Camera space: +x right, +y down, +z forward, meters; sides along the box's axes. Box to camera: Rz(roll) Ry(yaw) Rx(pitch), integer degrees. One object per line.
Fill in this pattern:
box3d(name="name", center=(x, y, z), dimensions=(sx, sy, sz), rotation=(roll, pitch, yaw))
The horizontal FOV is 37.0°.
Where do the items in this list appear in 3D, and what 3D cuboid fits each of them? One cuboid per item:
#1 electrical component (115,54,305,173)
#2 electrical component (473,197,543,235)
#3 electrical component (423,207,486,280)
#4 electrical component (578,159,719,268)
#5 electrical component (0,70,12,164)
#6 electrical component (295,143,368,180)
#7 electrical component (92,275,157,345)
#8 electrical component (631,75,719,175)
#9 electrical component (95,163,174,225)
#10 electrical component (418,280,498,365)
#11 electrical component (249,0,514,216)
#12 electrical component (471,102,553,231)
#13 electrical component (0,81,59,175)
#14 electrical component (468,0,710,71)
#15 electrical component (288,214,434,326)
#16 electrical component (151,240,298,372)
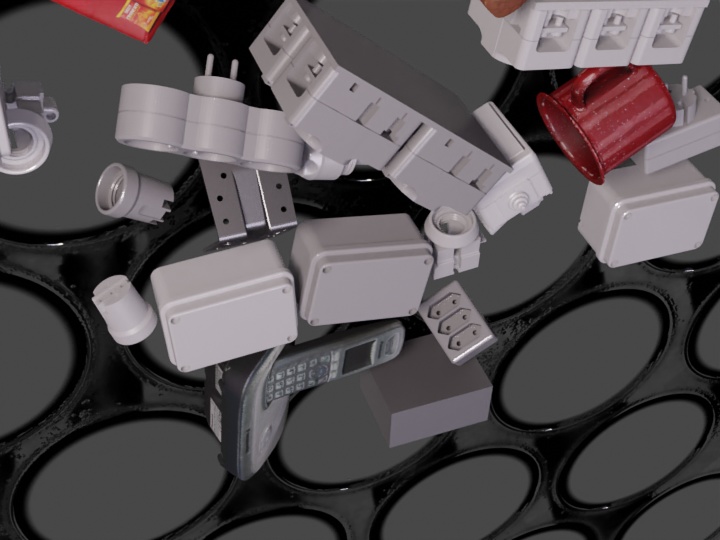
box3d(name="electrical component", center=(-0.103, -0.118, 0.776), dimensions=(0.138, 0.052, 0.073), rotation=(8, 87, -26))
box3d(name="electrical component", center=(0.128, -0.064, 0.951), dimensions=(0.055, 0.045, 0.045), rotation=(-32, 137, 4))
box3d(name="electrical component", center=(0.081, -0.028, 0.962), dimensions=(0.066, 0.048, 0.055), rotation=(-16, 143, -13))
box3d(name="electrical component", center=(0.275, -0.055, 1.026), dimensions=(0.113, 0.057, 0.078), rotation=(-12, 135, -17))
box3d(name="electrical component", center=(-0.250, -0.133, 0.645), dimensions=(0.056, 0.108, 0.108), rotation=(-10, 134, -15))
box3d(name="electrical component", center=(-0.021, -0.092, 0.849), dimensions=(0.062, 0.043, 0.043), rotation=(-2, 131, -28))
box3d(name="electrical component", center=(-0.194, 0.032, 0.882), dimensions=(0.040, 0.040, 0.046), rotation=(-26, 132, -3))
box3d(name="electrical component", center=(0.279, -0.139, 0.955), dimensions=(0.083, 0.047, 0.075), rotation=(-22, 136, -6))
box3d(name="electrical component", center=(-0.169, -0.056, 0.811), dimensions=(0.046, 0.040, 0.040), rotation=(17, 121, -44))
box3d(name="electrical component", center=(0.097, 0.053, 1.037), dimensions=(0.047, 0.065, 0.077), rotation=(-35, 165, 7))
box3d(name="electrical component", center=(0.014, -0.116, 0.798), dimensions=(0.186, 0.105, 0.060), rotation=(23, 117, -40))
box3d(name="electrical component", center=(0.110, -0.085, 0.884), dimensions=(0.062, 0.096, 0.061), rotation=(-33, 136, 5))
box3d(name="electrical component", center=(-0.235, -0.097, 0.725), dimensions=(0.066, 0.055, 0.048), rotation=(-4, 132, -24))
box3d(name="electrical component", center=(0.169, -0.196, 0.814), dimensions=(0.150, 0.089, 0.061), rotation=(-7, 133, -22))
box3d(name="electrical component", center=(0.000, 0.000, 0.937), dimensions=(0.113, 0.057, 0.078), rotation=(-5, 132, -23))
box3d(name="electrical component", center=(-0.113, 0.031, 0.908), dimensions=(0.113, 0.057, 0.078), rotation=(-15, 136, -14))
